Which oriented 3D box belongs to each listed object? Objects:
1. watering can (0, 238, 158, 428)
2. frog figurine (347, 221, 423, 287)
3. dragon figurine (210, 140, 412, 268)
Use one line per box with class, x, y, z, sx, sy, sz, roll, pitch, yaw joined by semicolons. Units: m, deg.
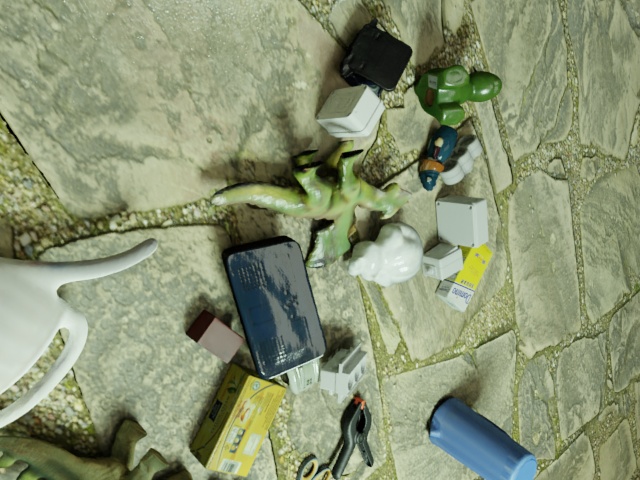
watering can;-0.394;0.083;0.668;0.221;0.104;0.352;47;70;-32
frog figurine;0.137;0.031;1.070;0.160;0.124;0.135;-10;124;-48
dragon figurine;0.003;-0.049;0.971;0.413;0.123;0.238;-22;119;-24
